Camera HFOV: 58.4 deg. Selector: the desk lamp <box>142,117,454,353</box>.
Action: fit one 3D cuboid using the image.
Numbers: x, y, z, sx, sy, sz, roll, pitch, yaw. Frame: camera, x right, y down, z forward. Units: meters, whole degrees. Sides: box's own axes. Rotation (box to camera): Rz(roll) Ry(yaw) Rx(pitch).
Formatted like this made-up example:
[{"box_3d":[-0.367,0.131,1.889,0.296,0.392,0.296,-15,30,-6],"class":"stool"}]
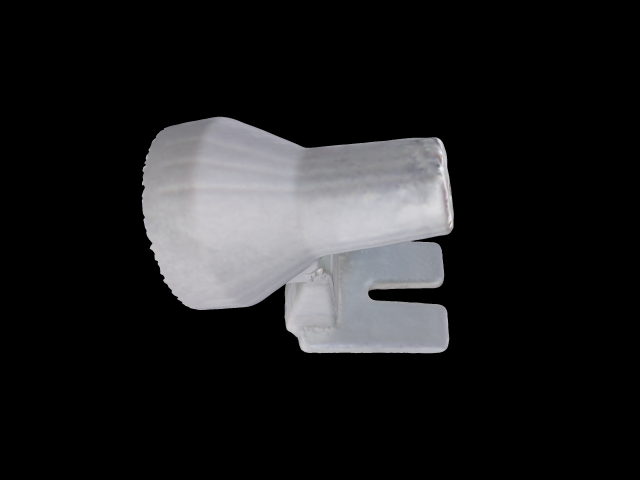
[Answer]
[{"box_3d":[0.004,0.001,0.400,0.203,0.213,0.118,0,65,0],"class":"desk lamp"}]
